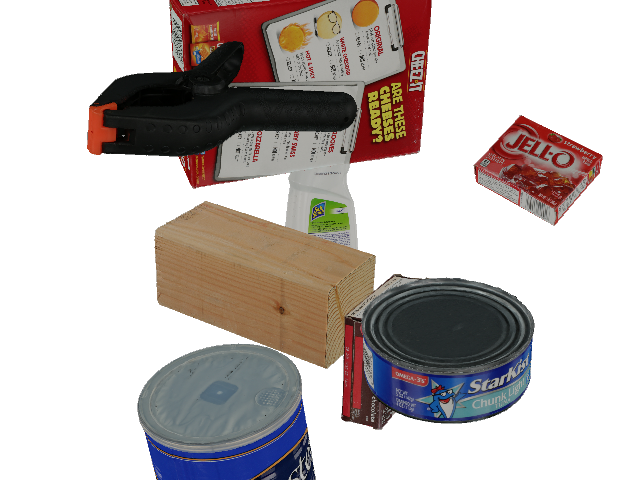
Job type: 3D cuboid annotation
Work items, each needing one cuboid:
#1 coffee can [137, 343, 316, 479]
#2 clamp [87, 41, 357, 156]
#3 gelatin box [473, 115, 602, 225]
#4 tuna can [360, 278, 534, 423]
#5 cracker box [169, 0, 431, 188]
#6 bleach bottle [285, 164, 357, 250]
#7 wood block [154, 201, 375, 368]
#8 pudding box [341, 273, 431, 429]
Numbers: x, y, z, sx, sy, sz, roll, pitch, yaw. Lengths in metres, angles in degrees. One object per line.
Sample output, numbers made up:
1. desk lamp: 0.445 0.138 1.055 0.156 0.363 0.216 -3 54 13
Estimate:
1. coffee can: -0.054 0.153 0.691 0.103 0.140 0.103 -6 28 3
2. clamp: -0.075 -0.089 0.661 0.171 0.039 0.120 -12 29 -37
3. gelatin box: 0.194 -0.065 0.958 0.089 0.073 0.030 33 -24 28
4. tuna can: 0.064 0.054 0.538 0.086 0.034 0.086 -3 28 1
5. cracker box: -0.019 -0.144 0.919 0.213 0.164 0.072 -11 37 -16
6. bleach bottle: 0.006 -0.012 1.308 0.102 0.251 0.068 -7 20 -30
7. wood block: -0.058 0.041 1.071 0.206 0.091 0.090 18 32 27
8. pudding box: 0.054 0.086 0.854 0.039 0.090 0.113 9 20 21
